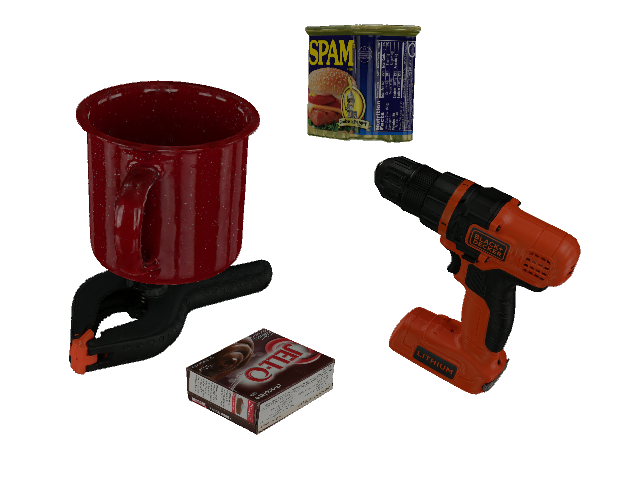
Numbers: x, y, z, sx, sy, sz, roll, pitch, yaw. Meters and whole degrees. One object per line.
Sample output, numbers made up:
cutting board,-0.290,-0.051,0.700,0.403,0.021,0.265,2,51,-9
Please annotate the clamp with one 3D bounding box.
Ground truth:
clamp,-0.130,0.032,0.777,0.120,0.039,0.171,28,38,27

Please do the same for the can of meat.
can of meat,0.029,-0.119,0.805,0.057,0.084,0.102,-4,11,-28

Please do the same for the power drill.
power drill,0.114,0.032,0.921,0.185,0.188,0.057,29,44,20

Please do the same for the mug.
mug,-0.082,-0.024,0.550,0.093,0.081,0.117,7,28,3

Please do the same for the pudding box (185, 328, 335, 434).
pudding box,-0.055,0.128,0.991,0.090,0.039,0.113,19,29,34
